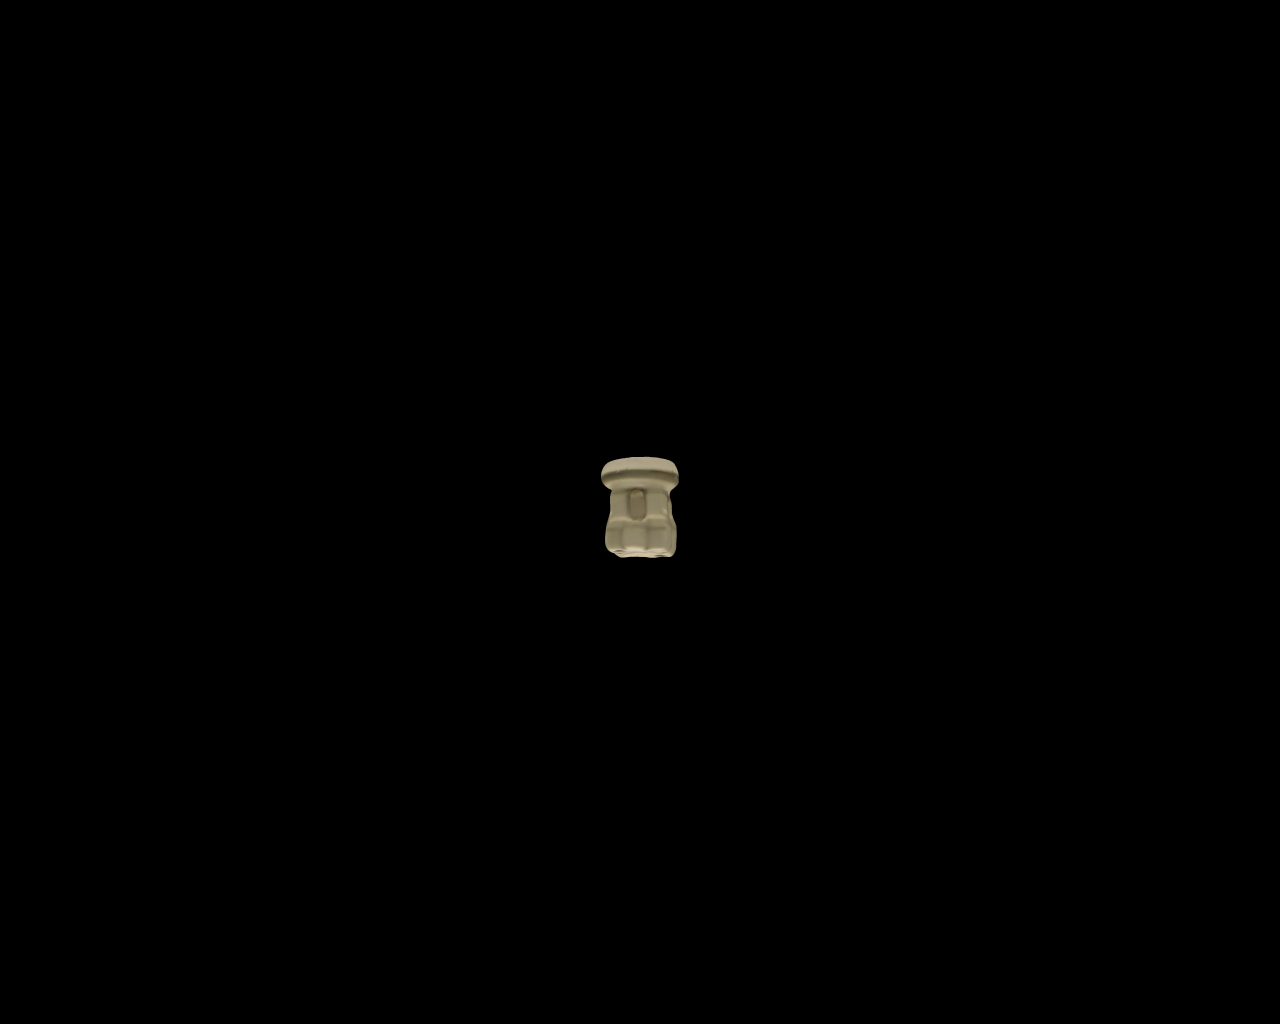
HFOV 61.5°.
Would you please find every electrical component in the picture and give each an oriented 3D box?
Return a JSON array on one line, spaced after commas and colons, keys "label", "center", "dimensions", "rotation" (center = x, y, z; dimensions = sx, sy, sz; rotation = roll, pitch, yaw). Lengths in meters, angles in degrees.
[{"label": "electrical component", "center": [0.001, -0.003, 0.650], "dimensions": [0.048, 0.055, 0.066], "rotation": [-1, -9, 7]}]
